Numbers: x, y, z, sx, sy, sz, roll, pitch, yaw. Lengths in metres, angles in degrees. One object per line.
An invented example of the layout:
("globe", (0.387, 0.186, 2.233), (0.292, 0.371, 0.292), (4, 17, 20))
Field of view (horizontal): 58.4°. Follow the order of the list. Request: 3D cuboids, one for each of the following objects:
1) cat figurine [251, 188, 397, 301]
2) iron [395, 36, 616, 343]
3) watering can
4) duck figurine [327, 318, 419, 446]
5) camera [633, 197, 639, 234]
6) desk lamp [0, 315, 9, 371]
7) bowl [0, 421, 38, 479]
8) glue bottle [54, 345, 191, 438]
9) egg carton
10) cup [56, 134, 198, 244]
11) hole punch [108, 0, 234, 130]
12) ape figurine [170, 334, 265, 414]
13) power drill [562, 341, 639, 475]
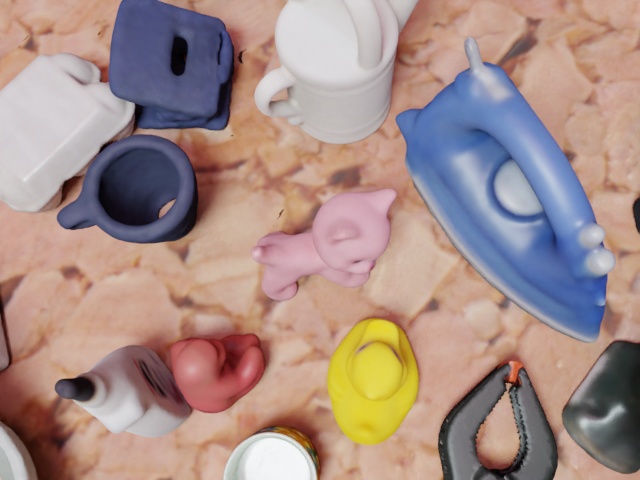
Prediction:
("cat figurine", (0.004, 0.002, 0.471), (0.128, 0.118, 0.067), (-13, 75, 0))
("iron", (0.169, -0.037, 0.461), (0.118, 0.141, 0.258), (-30, 76, -5))
("watering can", (0.018, -0.170, 0.475), (0.101, 0.194, 0.173), (29, 79, 10))
("duck figurine", (0.043, 0.111, 0.458), (0.077, 0.086, 0.104), (10, 77, 6))
("camera", (0.347, -0.076, 0.483), (0.143, 0.101, 0.137), (-5, 76, 2))
("desk lamp", (-0.339, 0.086, 0.418), (0.118, 0.213, 0.203), (-19, 76, -2))
("bowl", (-0.293, 0.213, 0.455), (0.167, 0.075, 0.167), (-1, 76, 3))
("glue bottle", (-0.147, 0.111, 0.423), (0.037, 0.173, 0.078), (-39, 77, -7))
("egg carton", (-0.251, -0.101, 0.535), (0.107, 0.069, 0.150), (39, 81, 11))
("cup", (-0.155, -0.027, 0.498), (0.118, 0.095, 0.091), (-23, 76, -3))
("hole punch", (-0.134, -0.165, 0.534), (0.101, 0.091, 0.109), (1, 76, 3))
("ape figurine", (-0.089, 0.102, 0.464), (0.077, 0.092, 0.076), (26, 79, 9))
("power drill", (0.246, 0.118, 0.383), (0.075, 0.208, 0.230), (37, 81, 11))
